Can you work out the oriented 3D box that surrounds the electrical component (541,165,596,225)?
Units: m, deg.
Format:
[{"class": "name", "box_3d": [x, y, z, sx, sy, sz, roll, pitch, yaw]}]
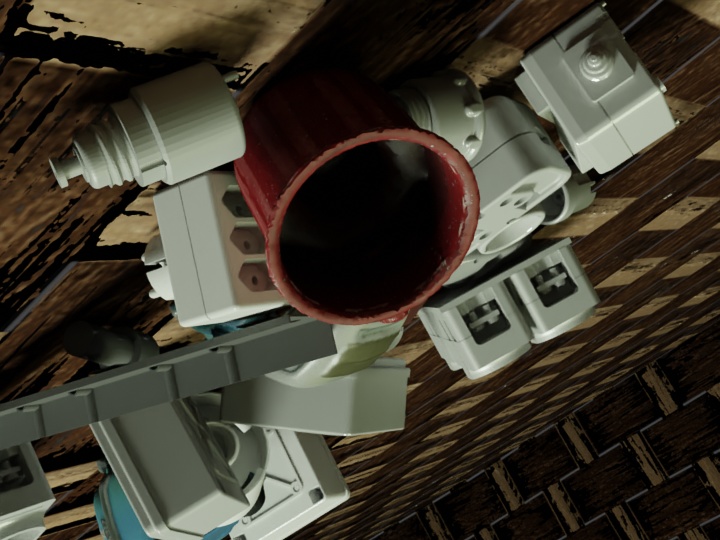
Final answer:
[{"class": "electrical component", "box_3d": [0.145, -0.056, 0.780, 0.046, 0.040, 0.040, -19, 161, -47]}]

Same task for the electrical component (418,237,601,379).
[{"class": "electrical component", "box_3d": [0.111, 0.030, 0.848, 0.105, 0.060, 0.186, -29, 180, -3]}]

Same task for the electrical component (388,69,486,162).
[{"class": "electrical component", "box_3d": [0.027, -0.073, 0.530, 0.062, 0.048, 0.048, -12, 157, -28]}]

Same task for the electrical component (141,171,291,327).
[{"class": "electrical component", "box_3d": [-0.078, -0.006, 0.521, 0.077, 0.065, 0.047, -17, 173, 35]}]

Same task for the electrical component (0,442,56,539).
[{"class": "electrical component", "box_3d": [-0.293, 0.188, 0.732, 0.105, 0.060, 0.186, -13, 157, -44]}]

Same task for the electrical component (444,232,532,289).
[{"class": "electrical component", "box_3d": [0.074, -0.012, 0.784, 0.077, 0.043, 0.079, -18, 161, -33]}]

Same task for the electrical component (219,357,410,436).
[{"class": "electrical component", "box_3d": [-0.032, 0.090, 0.799, 0.109, 0.056, 0.109, 2, 176, 24]}]

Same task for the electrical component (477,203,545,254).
[{"class": "electrical component", "box_3d": [0.089, -0.043, 0.710, 0.055, 0.047, 0.055, -27, 163, -9]}]

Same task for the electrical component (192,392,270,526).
[{"class": "electrical component", "box_3d": [-0.117, 0.145, 0.831, 0.099, 0.099, 0.064, -21, 159, -27]}]

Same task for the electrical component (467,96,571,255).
[{"class": "electrical component", "box_3d": [0.063, -0.053, 0.616, 0.095, 0.059, 0.054, -37, 162, 25]}]

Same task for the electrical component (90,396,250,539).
[{"class": "electrical component", "box_3d": [-0.131, 0.125, 0.735, 0.056, 0.108, 0.108, -31, 163, -5]}]

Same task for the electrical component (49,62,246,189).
[{"class": "electrical component", "box_3d": [-0.081, -0.052, 0.417, 0.078, 0.040, 0.040, -24, 163, -17]}]

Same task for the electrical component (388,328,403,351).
[{"class": "electrical component", "box_3d": [0.013, 0.031, 0.809, 0.079, 0.043, 0.077, -35, 163, 17]}]

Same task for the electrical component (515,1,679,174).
[{"class": "electrical component", "box_3d": [0.129, -0.097, 0.591, 0.061, 0.061, 0.096, -34, 163, 15]}]

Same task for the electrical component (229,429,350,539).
[{"class": "electrical component", "box_3d": [-0.082, 0.189, 0.999, 0.109, 0.108, 0.056, -35, 160, 17]}]
